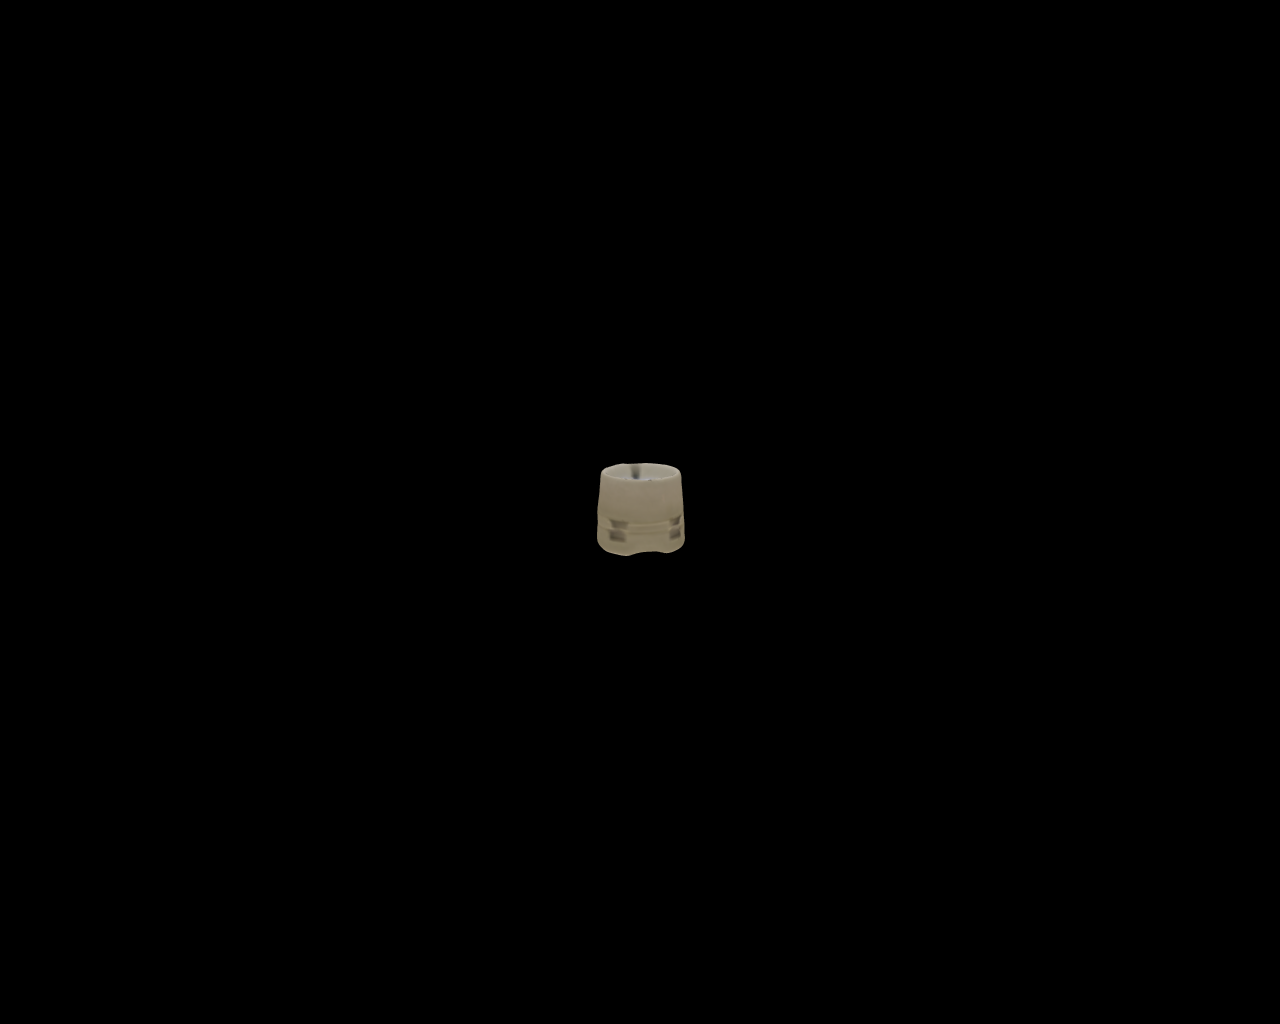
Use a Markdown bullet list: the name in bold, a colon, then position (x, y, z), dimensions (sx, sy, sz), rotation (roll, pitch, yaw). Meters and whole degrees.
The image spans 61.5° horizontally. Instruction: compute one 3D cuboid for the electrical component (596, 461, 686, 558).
- **electrical component**: position (0.001, -0.003, 0.650), dimensions (0.055, 0.047, 0.055), rotation (0, 16, 0)
